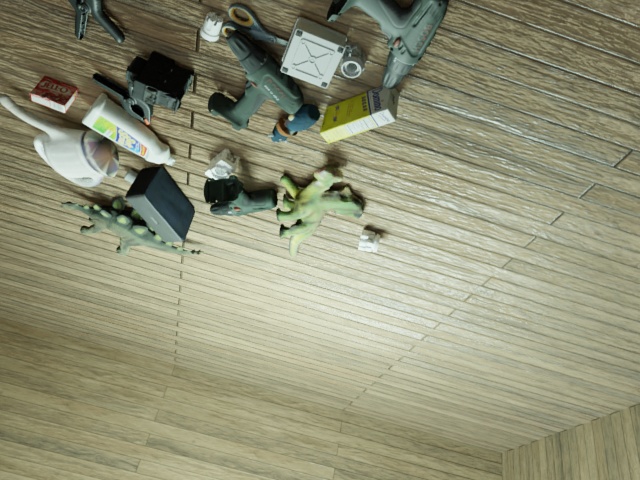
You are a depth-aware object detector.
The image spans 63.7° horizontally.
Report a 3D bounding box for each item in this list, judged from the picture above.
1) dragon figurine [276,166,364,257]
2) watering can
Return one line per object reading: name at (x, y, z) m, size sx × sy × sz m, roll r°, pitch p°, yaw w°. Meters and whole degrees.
dragon figurine at (0.005, -0.075, 1.481) m, size 0.243 × 0.125 × 0.401 m, roll -1°, pitch -35°, yaw 5°
watering can at (-0.703, -0.267, 1.427) m, size 0.224 × 0.106 × 0.340 m, roll 0°, pitch -37°, yaw 16°
